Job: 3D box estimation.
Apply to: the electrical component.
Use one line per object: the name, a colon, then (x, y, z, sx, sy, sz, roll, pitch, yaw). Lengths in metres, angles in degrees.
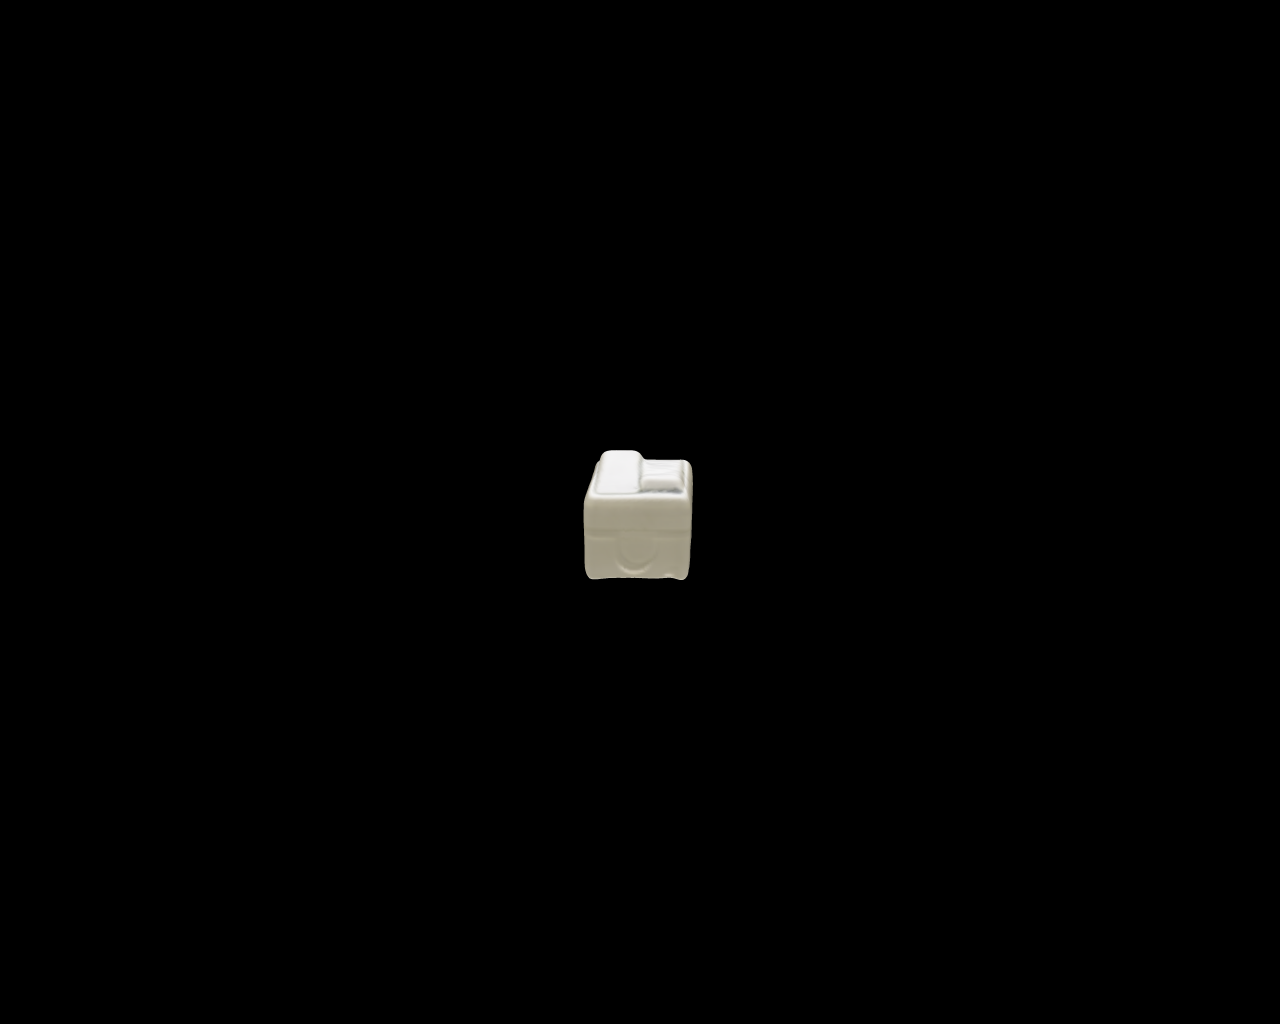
electrical component: (0.001, -0.003, 0.650, 0.062, 0.061, 0.096, 1, 20, 3)
